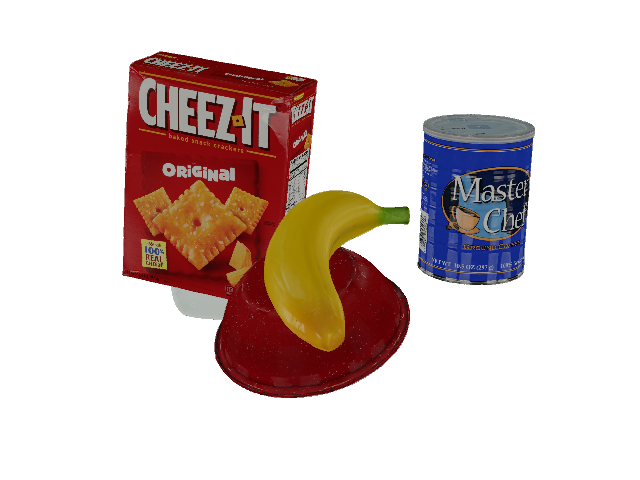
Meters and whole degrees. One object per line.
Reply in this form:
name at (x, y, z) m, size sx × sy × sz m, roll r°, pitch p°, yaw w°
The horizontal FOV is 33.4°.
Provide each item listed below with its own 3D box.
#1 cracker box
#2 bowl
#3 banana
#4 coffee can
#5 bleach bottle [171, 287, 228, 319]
cracker box at (-0.099, -0.055, 1.003) m, size 0.164 × 0.214 × 0.072 m, roll 13°, pitch 24°, yaw 16°
bowl at (-0.012, 0.049, 0.848) m, size 0.162 × 0.055 × 0.162 m, roll -10°, pitch 34°, yaw 6°
banana at (0.002, 0.007, 0.631) m, size 0.070 × 0.037 × 0.197 m, roll 3°, pitch 24°, yaw 15°
coffee can at (0.145, -0.041, 1.006) m, size 0.103 × 0.140 × 0.103 m, roll 1°, pitch 18°, yaw 0°
bleach bottle at (-0.087, -0.011, 1.213) m, size 0.102 × 0.068 × 0.250 m, roll 3°, pitch 35°, yaw 9°
